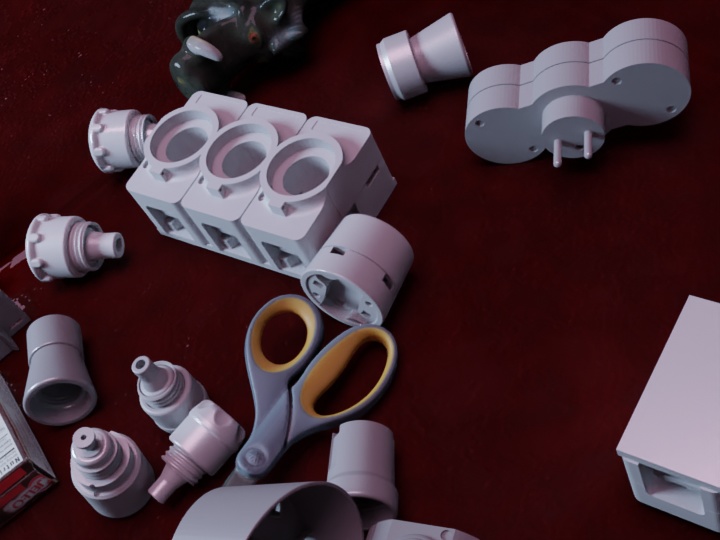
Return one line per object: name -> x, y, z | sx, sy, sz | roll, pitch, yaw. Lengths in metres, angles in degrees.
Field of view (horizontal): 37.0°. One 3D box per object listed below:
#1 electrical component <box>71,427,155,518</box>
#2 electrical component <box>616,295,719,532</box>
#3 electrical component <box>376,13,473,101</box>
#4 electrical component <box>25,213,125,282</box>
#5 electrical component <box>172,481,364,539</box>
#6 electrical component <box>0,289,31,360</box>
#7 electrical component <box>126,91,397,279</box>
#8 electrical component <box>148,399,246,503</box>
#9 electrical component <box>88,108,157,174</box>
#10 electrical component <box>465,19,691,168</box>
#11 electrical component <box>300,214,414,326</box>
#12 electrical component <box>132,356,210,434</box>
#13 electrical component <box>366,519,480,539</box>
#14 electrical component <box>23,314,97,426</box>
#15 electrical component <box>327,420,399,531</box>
electrical component -> -0.143, 0.110, 0.605 | 0.040, 0.078, 0.040 | -3, 57, 5
electrical component -> 0.207, 0.083, 0.484 | 0.150, 0.061, 0.089 | 18, 64, 32
electrical component -> 0.044, -0.144, 0.730 | 0.055, 0.045, 0.045 | -19, 51, 10
electrical component -> -0.193, -0.016, 0.737 | 0.062, 0.048, 0.048 | -2, 55, 14
electrical component -> -0.047, 0.150, 0.520 | 0.064, 0.099, 0.099 | -3, 55, 29
electrical component -> -0.272, 0.041, 0.730 | 0.081, 0.042, 0.064 | -41, 47, -10
electrical component -> -0.067, -0.058, 0.702 | 0.150, 0.061, 0.089 | 17, 64, 32
electrical component -> -0.096, 0.106, 0.612 | 0.035, 0.035, 0.061 | 32, 74, 37
electrical component -> -0.162, -0.095, 0.782 | 0.062, 0.048, 0.048 | -3, 55, 13
electrical component -> 0.127, -0.092, 0.640 | 0.138, 0.052, 0.073 | -14, 50, 29
electrical component -> 0.000, 0.000, 0.638 | 0.055, 0.055, 0.047 | 14, 59, 30
electrical component -> -0.114, 0.070, 0.628 | 0.035, 0.061, 0.035 | -11, 52, 15
electrical component -> 0.031, 0.155, 0.495 | 0.080, 0.080, 0.051 | 3, 52, 25
electrical component -> -0.192, 0.060, 0.683 | 0.044, 0.044, 0.065 | -25, 45, 4
electrical component -> 0.001, 0.108, 0.568 | 0.040, 0.040, 0.046 | -10, 47, 16
